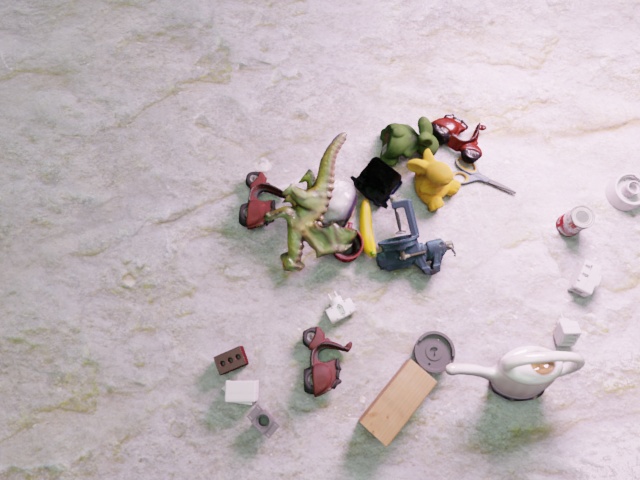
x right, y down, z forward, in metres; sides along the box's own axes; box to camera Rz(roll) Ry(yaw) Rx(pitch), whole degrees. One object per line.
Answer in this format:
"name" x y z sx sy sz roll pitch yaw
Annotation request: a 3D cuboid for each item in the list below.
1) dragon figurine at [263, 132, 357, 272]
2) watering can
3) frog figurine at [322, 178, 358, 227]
"dragon figurine" 0.004 -0.071 1.412 0.244 0.123 0.405 46 109 9
"watering can" 0.478 0.334 1.300 0.347 0.219 0.106 -5 56 1
"frog figurine" 0.024 -0.116 1.488 0.159 0.123 0.137 21 95 -5
